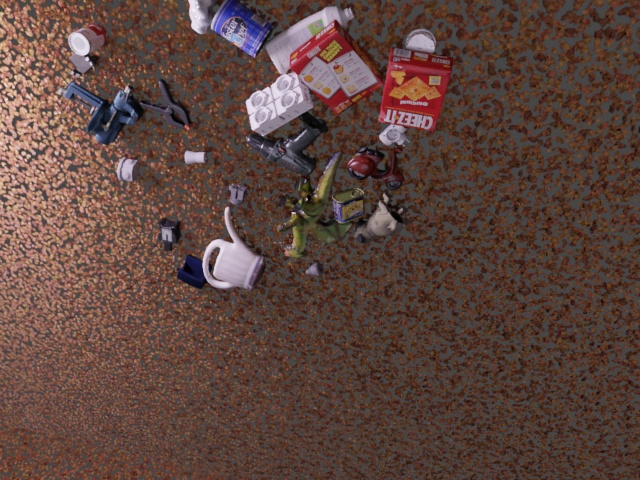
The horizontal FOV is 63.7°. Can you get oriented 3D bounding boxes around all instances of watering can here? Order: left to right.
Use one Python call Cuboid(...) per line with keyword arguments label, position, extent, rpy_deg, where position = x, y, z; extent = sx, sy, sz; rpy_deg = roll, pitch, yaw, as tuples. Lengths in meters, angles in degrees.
Cuboid(label="watering can", position=(-0.298, 0.056, 1.855), extent=(0.224, 0.340, 0.106), rpy_deg=(22, 31, -4))

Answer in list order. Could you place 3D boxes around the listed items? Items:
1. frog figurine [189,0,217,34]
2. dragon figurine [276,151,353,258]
Cuboid(label="frog figurine", position=(-0.320, -0.641, 1.372), extent=(0.122, 0.140, 0.157), rpy_deg=(6, -37, -43))
Cuboid(label="dragon figurine", position=(0.005, -0.086, 1.706), extent=(0.240, 0.406, 0.125), rpy_deg=(34, 22, -33))
